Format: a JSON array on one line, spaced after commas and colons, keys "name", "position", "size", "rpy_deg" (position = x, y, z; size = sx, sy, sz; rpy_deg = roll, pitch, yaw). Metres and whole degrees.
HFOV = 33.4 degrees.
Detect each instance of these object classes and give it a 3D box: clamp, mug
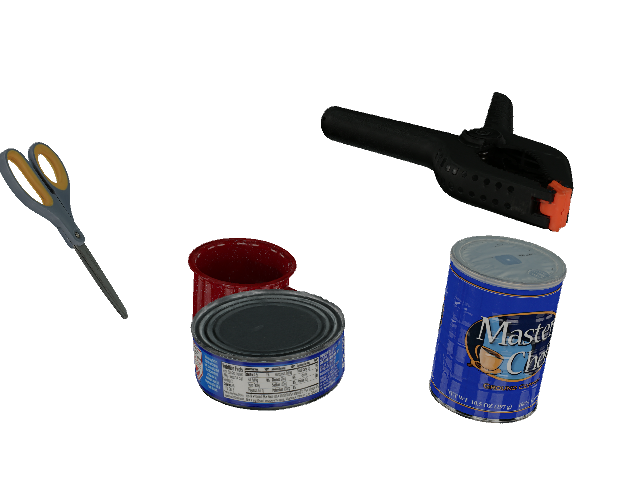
[{"name": "clamp", "position": [0.102, -0.061, 0.759], "size": [0.164, 0.036, 0.210], "rpy_deg": [-6, 27, -16]}, {"name": "mug", "position": [-0.059, 0.057, 0.924], "size": [0.117, 0.081, 0.093], "rpy_deg": [16, 27, 23]}]

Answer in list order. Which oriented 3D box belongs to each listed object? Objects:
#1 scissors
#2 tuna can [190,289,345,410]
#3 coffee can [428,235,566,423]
[{"name": "scissors", "position": [-0.247, -0.019, 1.074], "size": [0.016, 0.201, 0.096], "rpy_deg": [-27, 26, 23]}, {"name": "tuna can", "position": [-0.029, 0.060, 0.597], "size": [0.086, 0.034, 0.086], "rpy_deg": [-1, 22, 0]}, {"name": "coffee can", "position": [0.159, 0.079, 0.972], "size": [0.103, 0.140, 0.103], "rpy_deg": [6, 23, -3]}]
